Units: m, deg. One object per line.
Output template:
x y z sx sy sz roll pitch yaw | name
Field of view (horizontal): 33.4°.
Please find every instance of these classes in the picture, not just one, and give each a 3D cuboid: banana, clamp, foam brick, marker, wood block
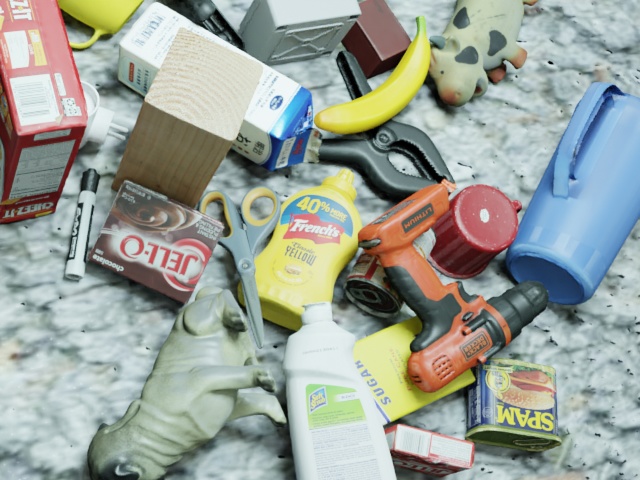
0.070 -0.170 1.209 0.197 0.037 0.069 -47 110 -25 | banana
-0.150 -0.284 1.185 0.039 0.120 0.171 -40 81 -2 | clamp
0.068 -0.120 1.235 0.210 0.036 0.164 28 64 -4 | clamp
0.064 -0.241 1.272 0.052 0.051 0.078 -27 80 -26 | foam brick
-0.243 -0.018 1.095 0.020 0.020 0.121 11 66 -15 | marker
-0.136 -0.108 1.062 0.090 0.206 0.090 24 64 -10 | wood block

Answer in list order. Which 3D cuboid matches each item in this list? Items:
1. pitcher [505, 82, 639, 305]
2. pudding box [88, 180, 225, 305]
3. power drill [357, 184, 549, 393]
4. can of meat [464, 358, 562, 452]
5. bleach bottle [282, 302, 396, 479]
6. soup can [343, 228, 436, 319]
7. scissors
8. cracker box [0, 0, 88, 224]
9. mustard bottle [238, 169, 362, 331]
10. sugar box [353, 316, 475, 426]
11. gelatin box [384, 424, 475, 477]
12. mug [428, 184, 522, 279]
0.309 -0.054 1.240 0.149 0.145 0.242 35 65 -4 | pitcher
-0.165 0.001 1.084 0.113 0.039 0.090 25 95 -7 | pudding box
0.138 0.039 1.111 0.184 0.057 0.187 -32 97 -24 | power drill
0.209 0.178 1.159 0.102 0.058 0.084 11 64 -16 | can of meat
0.022 0.185 1.040 0.102 0.068 0.251 -7 83 -14 | bleach bottle
0.077 0.025 1.164 0.068 0.069 0.102 33 62 -5 | soup can
-0.061 0.016 1.101 0.096 0.016 0.202 -26 56 -10 | scissors
-0.285 -0.132 1.015 0.072 0.214 0.164 -11 74 -25 | cracker box
-0.008 0.001 1.147 0.096 0.058 0.191 21 62 11 | mustard bottle
0.068 0.145 1.127 0.176 0.048 0.093 -22 79 -26 | sugar box
0.104 0.218 1.096 0.089 0.073 0.030 16 67 -14 | gelatin box
0.181 -0.016 1.209 0.117 0.082 0.093 -21 78 -25 | mug
